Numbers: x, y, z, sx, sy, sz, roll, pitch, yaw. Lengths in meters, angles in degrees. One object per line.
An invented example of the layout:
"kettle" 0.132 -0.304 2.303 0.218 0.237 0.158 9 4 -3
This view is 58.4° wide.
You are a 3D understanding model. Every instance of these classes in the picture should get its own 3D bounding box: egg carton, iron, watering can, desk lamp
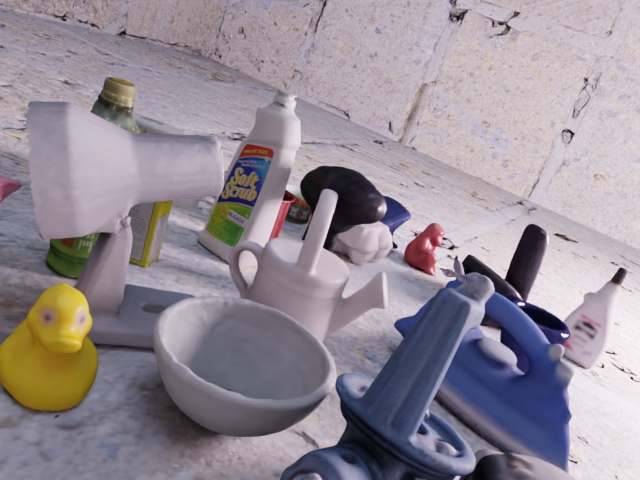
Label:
"egg carton" 0.055 -0.014 1.043 0.150 0.069 0.107 32 22 30
"iron" 0.213 0.139 0.675 0.119 0.141 0.257 4 25 -41
"watering can" -0.011 0.037 0.632 0.173 0.194 0.100 14 20 -20
"desk lamp" -0.187 -0.014 0.553 0.204 0.213 0.117 11 21 -27

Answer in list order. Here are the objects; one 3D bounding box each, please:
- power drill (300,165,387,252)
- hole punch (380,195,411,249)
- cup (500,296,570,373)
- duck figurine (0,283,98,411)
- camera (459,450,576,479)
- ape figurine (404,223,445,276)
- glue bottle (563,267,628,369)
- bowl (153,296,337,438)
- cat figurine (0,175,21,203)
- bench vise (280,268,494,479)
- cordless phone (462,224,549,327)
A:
"power drill" 0.007 0.003 0.726 0.076 0.208 0.229 14 20 -19
"hole punch" 0.112 -0.040 1.142 0.101 0.091 0.108 5 24 -40
"cup" 0.287 0.141 0.822 0.092 0.095 0.117 14 20 -21
"duck figurine" -0.218 0.076 0.473 0.078 0.086 0.104 9 22 -33
"camera" 0.175 0.234 0.433 0.137 0.101 0.143 21 19 -1
"ape figurine" 0.209 0.011 1.105 0.076 0.092 0.078 28 20 21
"glue bottle" 0.450 0.120 0.933 0.078 0.173 0.037 31 21 28
"bowl" -0.074 0.122 0.516 0.167 0.075 0.167 19 19 -6
"cat figurine" -0.384 -0.048 0.587 0.128 0.118 0.067 19 19 -7
"bench vise" 0.059 0.132 0.404 0.121 0.220 0.208 25 19 12
"cordless phone" 0.314 0.046 0.973 0.094 0.185 0.147 10 21 -30
